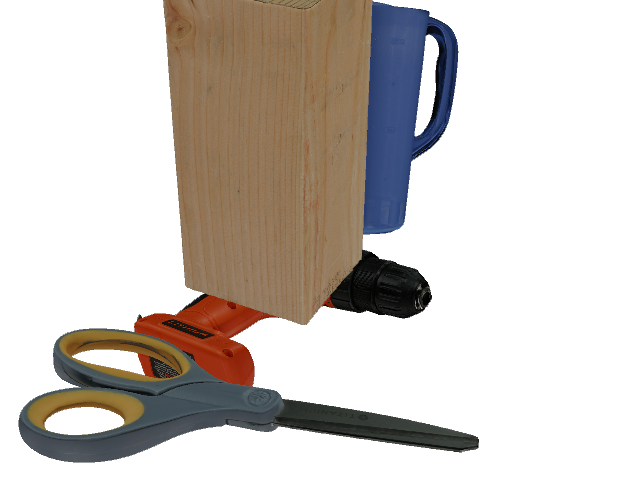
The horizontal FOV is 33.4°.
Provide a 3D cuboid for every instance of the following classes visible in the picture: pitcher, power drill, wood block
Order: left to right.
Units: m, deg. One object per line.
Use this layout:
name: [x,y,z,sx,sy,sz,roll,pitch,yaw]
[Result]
wood block: [-0.028,-0.065,0.644,0.091,0.206,0.090,16,37,22]
power drill: [-0.033,0.056,0.814,0.185,0.057,0.187,11,31,36]
pitcher: [0.054,-0.133,1.150,0.149,0.243,0.144,7,11,26]

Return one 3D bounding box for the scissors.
scissors: [-0.043,0.081,0.460,0.202,0.016,0.096,15,31,24]
